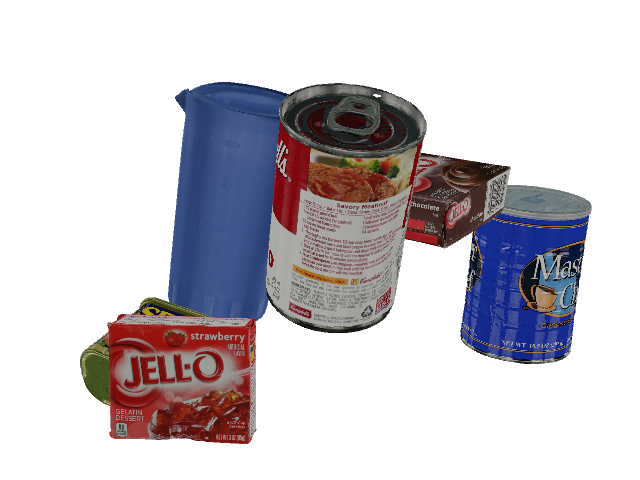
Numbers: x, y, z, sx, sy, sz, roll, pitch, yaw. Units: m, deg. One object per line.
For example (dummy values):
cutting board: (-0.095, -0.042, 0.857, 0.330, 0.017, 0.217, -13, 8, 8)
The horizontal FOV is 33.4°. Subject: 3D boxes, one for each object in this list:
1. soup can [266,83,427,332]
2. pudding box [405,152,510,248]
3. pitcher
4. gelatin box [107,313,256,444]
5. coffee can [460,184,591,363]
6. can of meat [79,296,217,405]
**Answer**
soup can: (0.010, -0.015, 0.513, 0.068, 0.102, 0.068, 5, 34, -3)
pudding box: (0.073, -0.032, 0.766, 0.090, 0.039, 0.113, 13, 20, 29)
pitcher: (-0.081, -0.035, 1.112, 0.144, 0.243, 0.149, 1, 22, -26)
gelatin box: (-0.084, 0.084, 0.653, 0.089, 0.073, 0.030, 2, 8, 6)
coffee can: (0.186, 0.029, 0.977, 0.103, 0.140, 0.103, 4, 16, -1)
can of meat: (-0.128, 0.097, 0.851, 0.102, 0.057, 0.083, 16, 33, 25)
